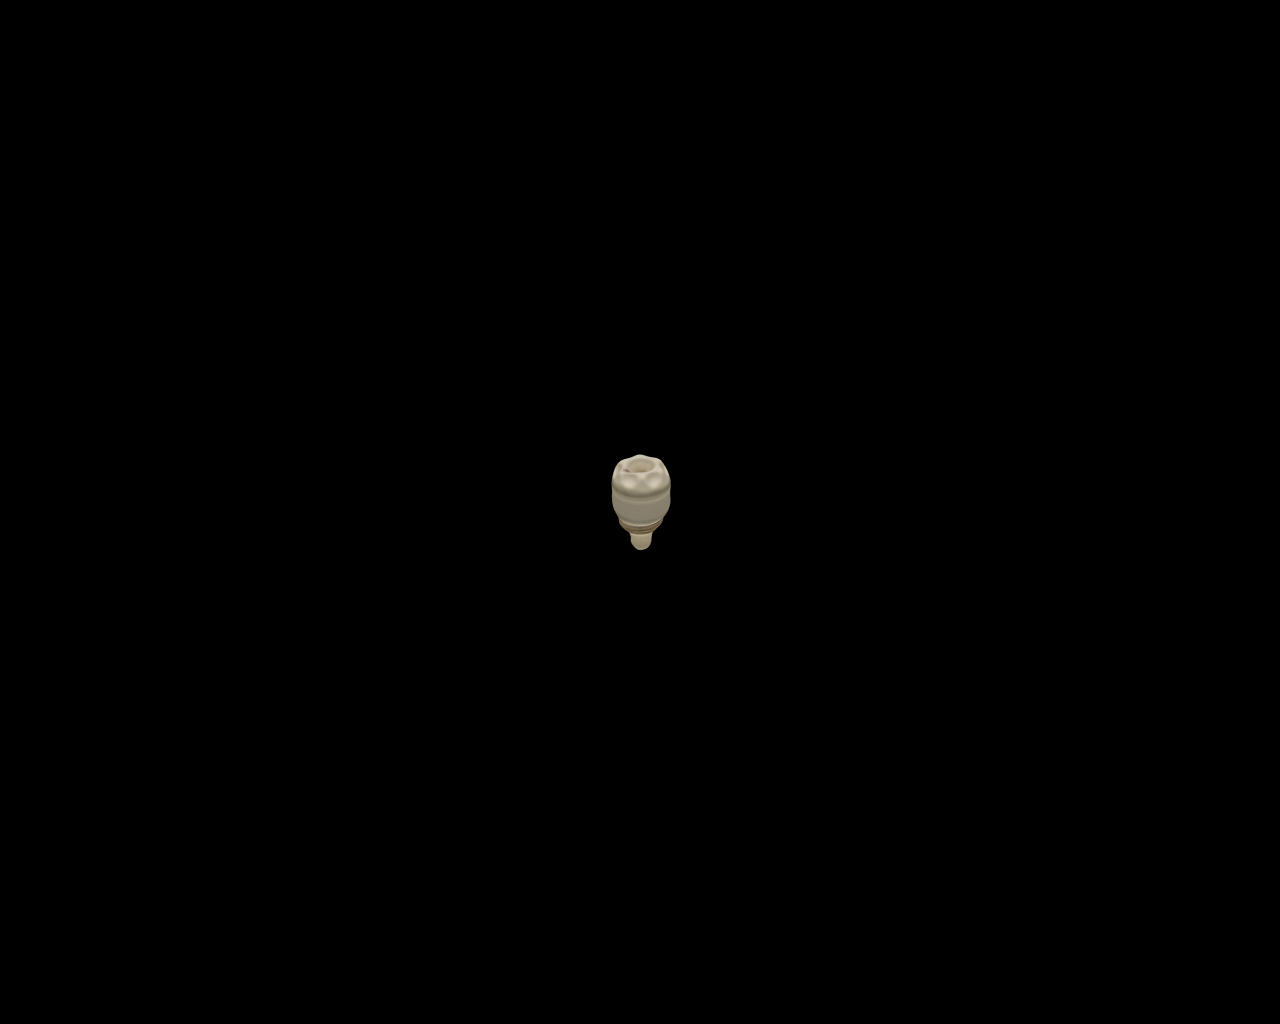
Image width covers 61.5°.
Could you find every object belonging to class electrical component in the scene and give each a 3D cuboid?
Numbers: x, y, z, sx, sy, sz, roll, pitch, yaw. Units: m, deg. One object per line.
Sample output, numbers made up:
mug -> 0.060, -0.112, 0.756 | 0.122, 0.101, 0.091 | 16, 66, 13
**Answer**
electrical component -> 0.001, -0.003, 0.650 | 0.035, 0.061, 0.035 | 0, 33, 0
